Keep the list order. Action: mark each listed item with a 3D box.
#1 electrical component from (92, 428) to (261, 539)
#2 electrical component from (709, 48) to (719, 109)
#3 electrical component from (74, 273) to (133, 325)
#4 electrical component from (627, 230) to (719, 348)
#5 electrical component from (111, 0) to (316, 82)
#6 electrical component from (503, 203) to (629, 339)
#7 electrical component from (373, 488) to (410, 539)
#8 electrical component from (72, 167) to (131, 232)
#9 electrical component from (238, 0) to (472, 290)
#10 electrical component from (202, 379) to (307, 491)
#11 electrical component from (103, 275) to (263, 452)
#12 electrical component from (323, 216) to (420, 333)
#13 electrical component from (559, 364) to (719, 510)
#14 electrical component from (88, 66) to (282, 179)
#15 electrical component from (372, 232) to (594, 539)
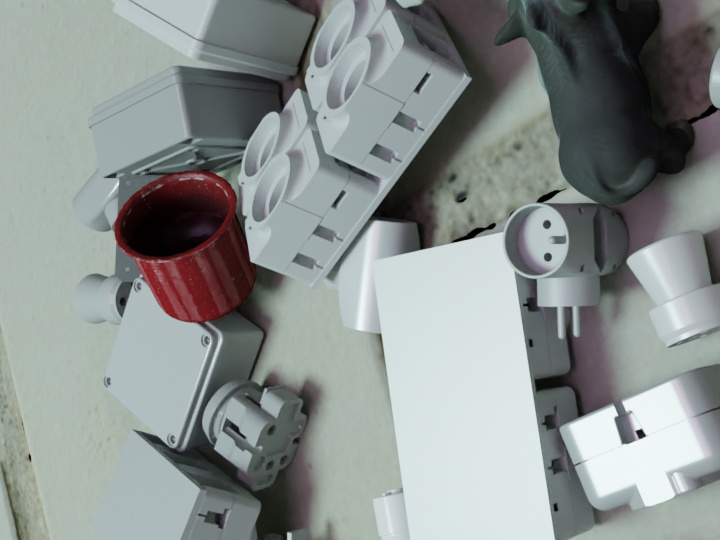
[{"bbox_3d":[-0.142,0.193,0.834,0.150,0.062,0.089,18,86,58],"label":"electrical component"},{"bbox_3d":[0.225,-0.101,0.575,0.078,0.040,0.040,19,103,37],"label":"electrical component"},{"bbox_3d":[-0.214,0.025,0.934,0.055,0.045,0.045,0,91,39],"label":"electrical component"},{"bbox_3d":[0.182,0.011,0.609,0.045,0.045,0.055,-30,73,36],"label":"electrical component"},{"bbox_3d":[-0.109,-0.193,0.804,0.109,0.109,0.056,35,109,34],"label":"electrical component"},{"bbox_3d":[0.123,0.001,0.637,0.043,0.077,0.079,-2,90,39],"label":"electrical component"},{"bbox_3d":[0.031,0.183,0.740,0.044,0.044,0.065,-22,73,38],"label":"electrical component"},{"bbox_3d":[-0.203,-0.058,0.925,0.077,0.043,0.079,-42,65,32],"label":"electrical component"},{"bbox_3d":[-0.015,-0.094,0.731,0.186,0.060,0.105,-53,31,27],"label":"electrical component"},{"bbox_3d":[-0.082,0.119,0.820,0.057,0.058,0.078,31,109,32],"label":"electrical component"},{"bbox_3d":[-0.145,0.072,0.871,0.109,0.056,0.108,33,111,34],"label":"electrical component"},{"bbox_3d":[0.000,0.000,0.759,0.079,0.043,0.077,11,98,39],"label":"electrical component"},{"bbox_3d":[0.171,0.099,0.614,0.095,0.054,0.059,-32,71,35],"label":"electrical component"},{"bbox_3d":[-0.131,-0.109,0.823,0.109,0.109,0.056,-17,83,38],"label":"electrical component"},{"bbox_3d":[0.079,0.077,0.684,0.105,0.060,0.186,-12,83,39],"label":"electrical component"}]
